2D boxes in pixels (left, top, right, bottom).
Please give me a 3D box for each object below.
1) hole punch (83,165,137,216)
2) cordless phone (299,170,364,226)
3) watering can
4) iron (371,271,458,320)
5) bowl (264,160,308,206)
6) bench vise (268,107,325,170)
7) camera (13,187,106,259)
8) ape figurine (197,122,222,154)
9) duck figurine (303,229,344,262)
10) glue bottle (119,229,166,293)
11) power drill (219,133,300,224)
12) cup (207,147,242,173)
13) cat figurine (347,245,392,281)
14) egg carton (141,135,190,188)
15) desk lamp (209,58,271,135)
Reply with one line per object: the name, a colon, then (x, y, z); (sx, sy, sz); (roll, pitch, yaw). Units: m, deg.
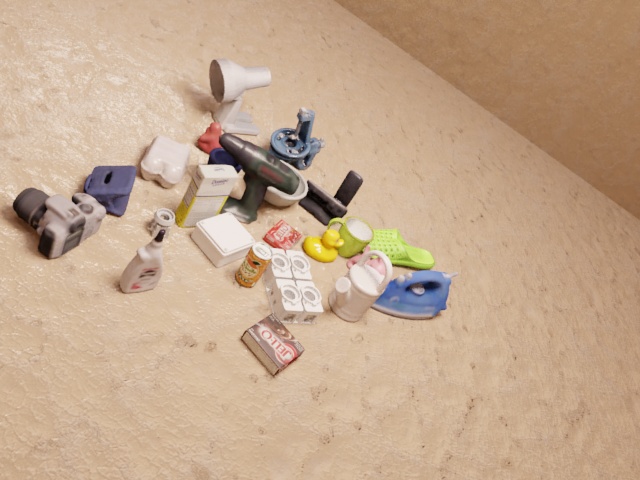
hole punch: (-0.470, -0.121, 1.281); (0.101, 0.091, 0.108); (18, 40, -22)
cordless phone: (0.037, -0.148, 1.634); (0.147, 0.185, 0.094); (36, 36, 2)
watering can: (0.105, 0.108, 1.394); (0.101, 0.194, 0.173); (41, 36, 8)
iron: (0.251, 0.128, 1.533); (0.259, 0.141, 0.118); (4, 46, -36)
bowl: (-0.122, -0.150, 1.603); (0.168, 0.074, 0.167); (22, 38, -18)
bench vise: (-0.060, -0.312, 1.711); (0.121, 0.219, 0.208); (42, 37, 9)
camera: (-0.529, -0.057, 1.155); (0.137, 0.100, 0.143); (37, 36, 2)
ape figurine: (-0.301, -0.292, 1.605); (0.078, 0.092, 0.076); (-9, 55, -44)
duck figurine: (0.014, 0.005, 1.528); (0.105, 0.086, 0.077); (18, 39, -22)
glue bottle: (-0.339, 0.039, 1.137); (0.078, 0.173, 0.037); (-11, 56, -45)
power drill: (-0.178, -0.147, 1.442); (0.230, 0.208, 0.075); (20, 39, -19)
cup: (-0.256, -0.171, 1.504); (0.092, 0.095, 0.117); (2, 47, -37)
cat figurine: (0.138, 0.071, 1.526); (0.067, 0.117, 0.127); (8, 44, -32)
egg carton: (-0.389, -0.200, 1.452); (0.107, 0.069, 0.150); (23, 38, -17)
desk lamp: (-0.246, -0.431, 1.702); (0.204, 0.213, 0.117); (-4, 51, -41)
